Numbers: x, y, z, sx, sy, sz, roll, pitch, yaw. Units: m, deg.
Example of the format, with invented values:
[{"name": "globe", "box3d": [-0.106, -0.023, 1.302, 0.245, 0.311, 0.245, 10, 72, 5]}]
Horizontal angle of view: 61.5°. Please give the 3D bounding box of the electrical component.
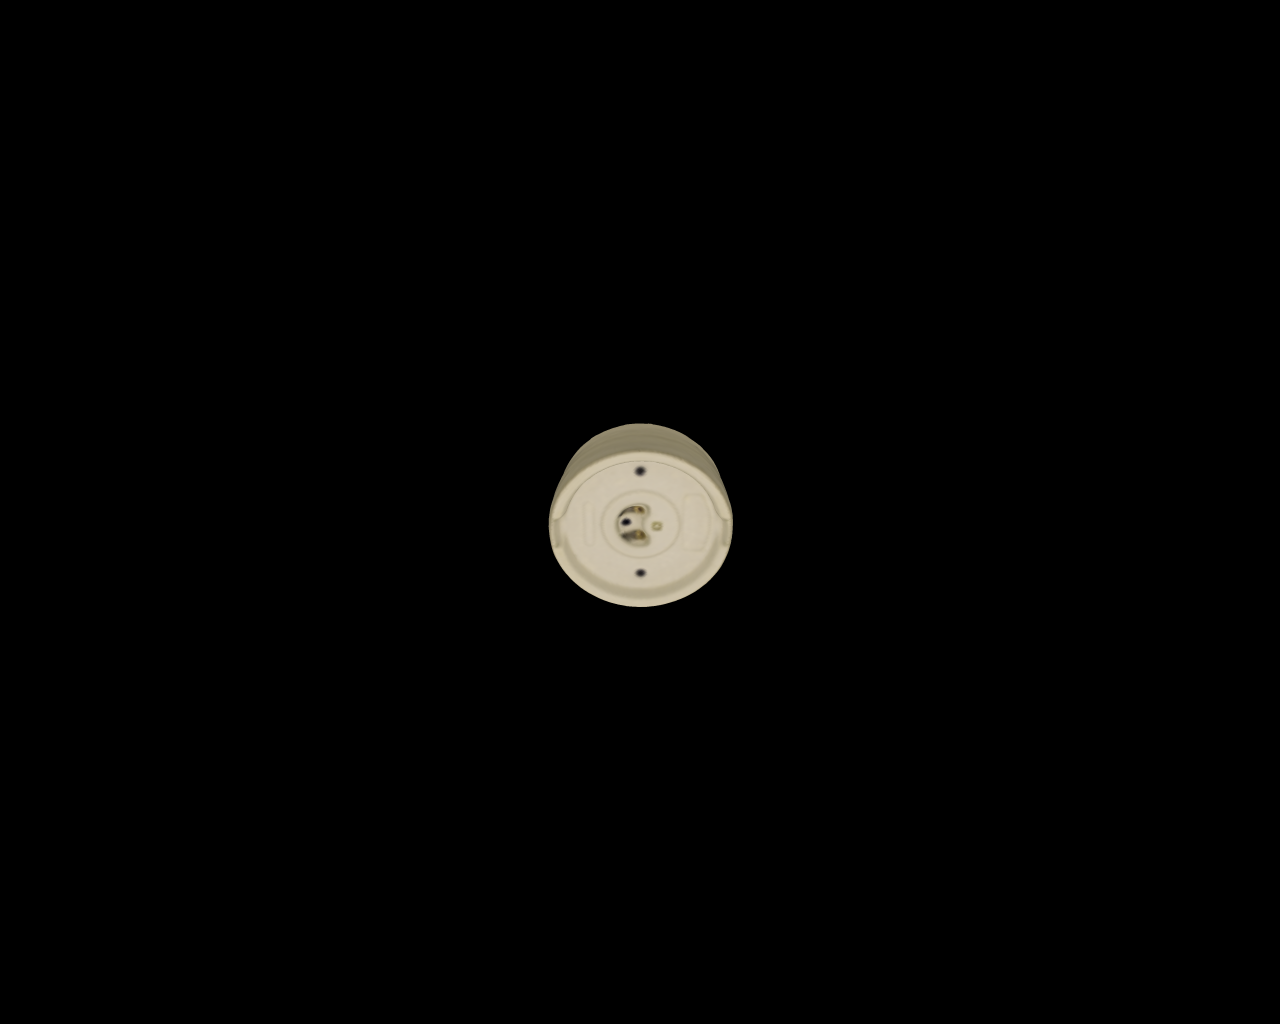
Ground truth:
[{"name": "electrical component", "box3d": [0.001, -0.003, 0.650, 0.108, 0.108, 0.060, 0, 30, 0]}]
